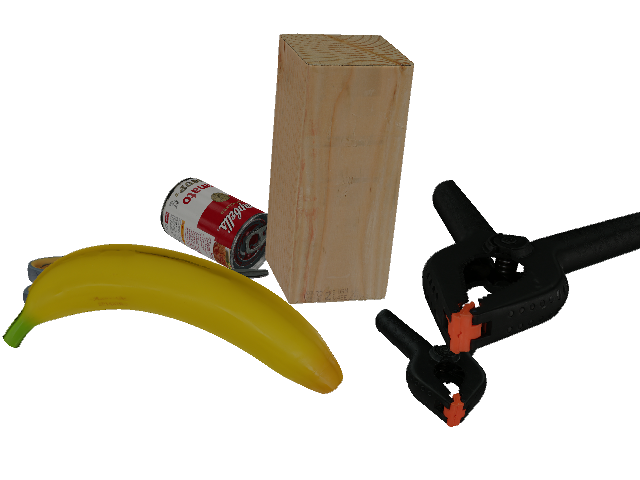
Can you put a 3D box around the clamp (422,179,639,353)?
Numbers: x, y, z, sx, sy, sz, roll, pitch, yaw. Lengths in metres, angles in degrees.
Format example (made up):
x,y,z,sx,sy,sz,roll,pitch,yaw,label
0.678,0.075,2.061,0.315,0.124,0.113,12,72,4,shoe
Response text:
x,y,z,sx,sy,sz,roll,pitch,yaw,label
0.119,0.012,0.729,0.165,0.036,0.209,14,30,29,clamp

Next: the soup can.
x,y,z,sx,sy,sz,roll,pitch,yaw,label
-0.104,-0.016,1.088,0.102,0.068,0.068,27,14,30,soup can

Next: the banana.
x,y,z,sx,sy,sz,roll,pitch,yaw,label
-0.081,0.039,0.608,0.198,0.070,0.037,9,24,5,banana

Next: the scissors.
x,y,z,sx,sy,sz,roll,pitch,yaw,label
-0.151,0.036,0.867,0.202,0.016,0.096,4,22,13,scissors

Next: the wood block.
x,y,z,sx,sy,sz,roll,pitch,yaw,label
0.012,-0.060,0.891,0.090,0.206,0.091,-2,26,-16,wood block

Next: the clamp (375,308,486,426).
x,y,z,sx,sy,sz,roll,pitch,yaw,label
0.132,0.121,1.077,0.120,0.039,0.171,-7,35,-9,clamp
